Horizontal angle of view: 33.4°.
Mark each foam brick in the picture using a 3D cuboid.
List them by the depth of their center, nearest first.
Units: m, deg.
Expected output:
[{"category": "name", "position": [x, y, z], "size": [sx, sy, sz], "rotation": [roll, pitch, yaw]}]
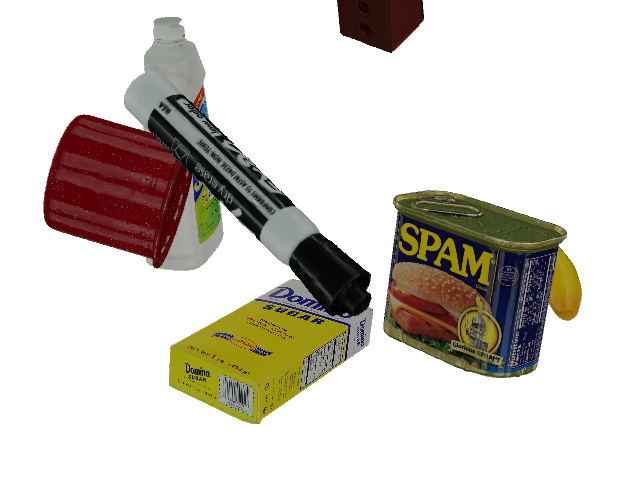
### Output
[{"category": "foam brick", "position": [0.047, -0.199, 0.850], "size": [0.053, 0.051, 0.078], "rotation": [25, -31, 25]}]

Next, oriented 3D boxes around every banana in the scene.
[{"category": "banana", "position": [0.206, 0.019, 1.066], "size": [0.069, 0.037, 0.198], "rotation": [-34, 37, -14]}]

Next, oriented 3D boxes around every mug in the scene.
[{"category": "mug", "position": [-0.135, -0.040, 0.734], "size": [0.081, 0.093, 0.117], "rotation": [16, 19, -1]}]

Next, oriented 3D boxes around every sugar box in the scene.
[{"category": "sugar box", "position": [-0.039, 0.090, 0.921], "size": [0.093, 0.048, 0.175], "rotation": [20, 30, 28]}]

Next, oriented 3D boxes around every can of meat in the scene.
[{"category": "can of meat", "position": [0.086, 0.024, 0.624], "size": [0.057, 0.084, 0.102], "rotation": [-11, 24, -43]}]

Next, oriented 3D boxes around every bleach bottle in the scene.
[{"category": "bleach bottle", "position": [-0.149, -0.102, 1.102], "size": [0.068, 0.251, 0.102], "rotation": [5, 27, 15]}]

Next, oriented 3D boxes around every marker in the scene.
[{"category": "marker", "position": [-0.026, -0.017, 0.367], "size": [0.121, 0.020, 0.020], "rotation": [44, 22, 25]}]
